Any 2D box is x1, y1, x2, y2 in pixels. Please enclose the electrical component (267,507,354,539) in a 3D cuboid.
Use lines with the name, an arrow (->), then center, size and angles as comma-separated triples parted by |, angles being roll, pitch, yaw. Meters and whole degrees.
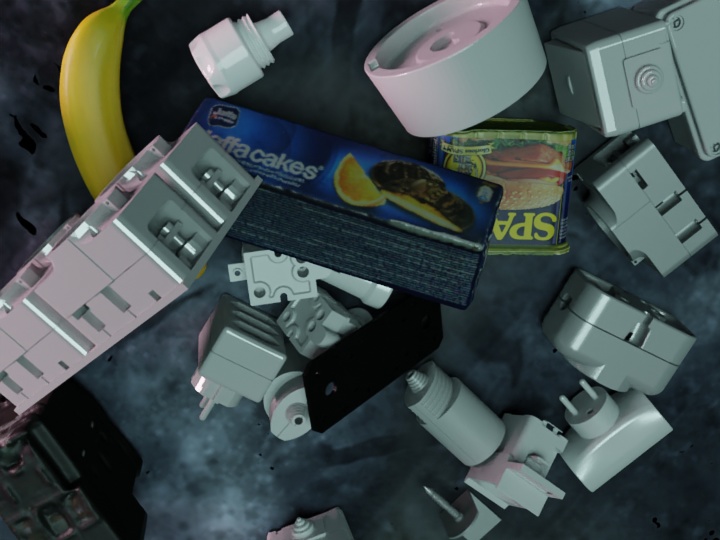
electrical component -> -0.029, 0.229, 0.807 | 0.062, 0.061, 0.096 | -20, 111, -1

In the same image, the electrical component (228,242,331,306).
electrical component -> -0.055, -0.006, 0.723 | 0.066, 0.055, 0.048 | -8, 110, -5

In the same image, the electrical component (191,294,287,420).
electrical component -> -0.091, 0.068, 0.739 | 0.047, 0.065, 0.076 | 28, 103, -16

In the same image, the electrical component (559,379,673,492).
electrical component -> 0.180, 0.114, 0.805 | 0.077, 0.044, 0.079 | -40, 110, 7

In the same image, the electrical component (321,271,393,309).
electrical component -> 0.000, 0.000, 0.742 | 0.046, 0.040, 0.040 | 24, 105, -10

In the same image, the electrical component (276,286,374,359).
electrical component -> -0.019, 0.042, 0.744 | 0.055, 0.066, 0.048 | 30, 100, -37

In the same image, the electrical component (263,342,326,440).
electrical component -> -0.046, 0.086, 0.743 | 0.043, 0.081, 0.043 | -3, 110, -7

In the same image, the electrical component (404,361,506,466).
electrical component -> 0.064, 0.101, 0.784 | 0.043, 0.043, 0.081 | -43, 109, 8

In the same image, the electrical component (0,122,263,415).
electrical component -> -0.155, -0.002, 0.642 | 0.060, 0.105, 0.186 | 45, 129, -15

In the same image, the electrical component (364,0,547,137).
electrical component -> 0.064, -0.126, 0.672 | 0.108, 0.108, 0.060 | -30, 117, 3

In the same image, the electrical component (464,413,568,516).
electrical component -> 0.117, 0.140, 0.791 | 0.042, 0.081, 0.063 | 35, 72, -19

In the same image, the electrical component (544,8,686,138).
electrical component -> 0.162, -0.126, 0.689 | 0.061, 0.096, 0.061 | -18, 111, -1

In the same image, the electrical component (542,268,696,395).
electrical component -> 0.184, 0.048, 0.777 | 0.095, 0.053, 0.059 | 25, 104, -16

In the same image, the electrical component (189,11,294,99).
electrical component -> -0.073, -0.140, 0.679 | 0.062, 0.043, 0.043 | -31, 111, 2

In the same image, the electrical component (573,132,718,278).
electrical component -> 0.194, -0.044, 0.747 | 0.056, 0.050, 0.089 | -39, 109, 6

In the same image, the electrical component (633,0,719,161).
electrical component -> 0.253, -0.146, 0.716 | 0.109, 0.056, 0.108 | -25, 111, 1
